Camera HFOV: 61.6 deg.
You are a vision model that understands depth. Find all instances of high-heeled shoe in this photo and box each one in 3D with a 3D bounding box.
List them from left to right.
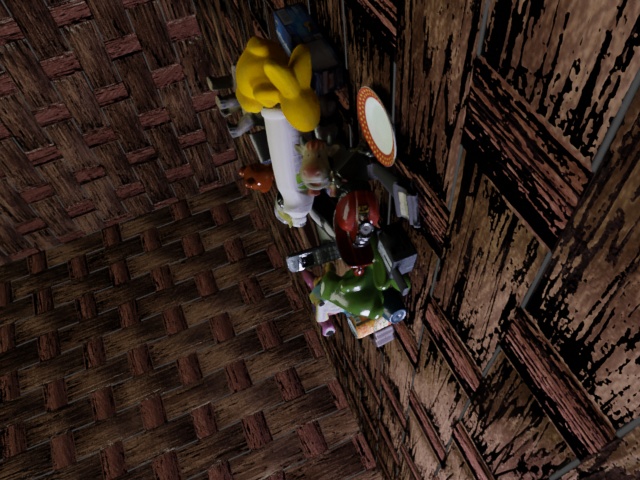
[{"bbox_3d":[0.029,-0.031,1.196,0.248,0.086,0.145,60,156,-6],"label":"high-heeled shoe"}]

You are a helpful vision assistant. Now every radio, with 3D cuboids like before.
[{"bbox_3d":[-0.079,-0.230,1.250,0.229,0.131,0.073,-85,-24,-80],"label":"radio"}]

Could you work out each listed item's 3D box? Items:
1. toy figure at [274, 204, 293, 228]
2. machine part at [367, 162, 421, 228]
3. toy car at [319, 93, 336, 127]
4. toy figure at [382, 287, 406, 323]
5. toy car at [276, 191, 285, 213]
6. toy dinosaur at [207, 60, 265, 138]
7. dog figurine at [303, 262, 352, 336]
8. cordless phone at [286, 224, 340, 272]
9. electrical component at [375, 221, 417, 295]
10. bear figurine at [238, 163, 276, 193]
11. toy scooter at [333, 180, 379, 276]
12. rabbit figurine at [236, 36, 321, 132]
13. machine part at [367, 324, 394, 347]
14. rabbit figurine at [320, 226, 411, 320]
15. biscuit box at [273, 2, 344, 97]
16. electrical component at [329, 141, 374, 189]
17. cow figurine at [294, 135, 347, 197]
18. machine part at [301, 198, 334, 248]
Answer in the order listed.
[{"bbox_3d":[-0.075,-0.106,1.616,0.082,0.089,0.180,37,-154,10],"label":"toy figure"},{"bbox_3d":[0.121,-0.082,0.867,0.139,0.039,0.084,55,172,48],"label":"machine part"},{"bbox_3d":[-0.021,-0.303,1.118,0.202,0.053,0.089,48,164,54],"label":"toy car"},{"bbox_3d":[0.129,0.111,1.155,0.064,0.058,0.155,49,-174,-47],"label":"toy figure"},{"bbox_3d":[-0.048,-0.146,1.336,0.201,0.056,0.073,-42,36,37],"label":"toy car"},{"bbox_3d":[-0.144,-0.328,1.301,0.471,0.199,0.105,83,166,-82],"label":"toy dinosaur"},{"bbox_3d":[0.017,0.123,1.356,0.219,0.108,0.191,-115,7,-48],"label":"dog figurine"},{"bbox_3d":[-0.003,-0.004,1.275,0.089,0.184,0.146,-118,10,-57],"label":"cordless phone"},{"bbox_3d":[0.143,0.035,0.960,0.074,0.048,0.119,85,160,-59],"label":"electrical component"},{"bbox_3d":[-0.125,-0.175,1.544,0.120,0.196,0.131,52,163,50],"label":"bear figurine"},{"bbox_3d":[0.064,-0.014,0.955,0.183,0.075,0.135,106,156,-67],"label":"toy scooter"},{"bbox_3d":[-0.057,-0.271,0.942,0.173,0.122,0.162,52,156,13],"label":"rabbit figurine"},{"bbox_3d":[0.127,0.174,1.330,0.179,0.056,0.179,159,89,-82],"label":"machine part"},{"bbox_3d":[0.092,0.060,1.057,0.159,0.121,0.170,31,111,46],"label":"rabbit figurine"},{"bbox_3d":[-0.024,-0.355,0.997,0.062,0.059,0.203,84,162,-57],"label":"biscuit box"},{"bbox_3d":[0.059,-0.125,0.957,0.078,0.102,0.045,44,-175,-31],"label":"electrical component"},{"bbox_3d":[0.009,-0.150,1.038,0.195,0.086,0.127,-56,-36,-64],"label":"cow figurine"},{"bbox_3d":[-0.001,-0.056,1.453,0.202,0.087,0.200,-121,14,-52],"label":"machine part"}]
